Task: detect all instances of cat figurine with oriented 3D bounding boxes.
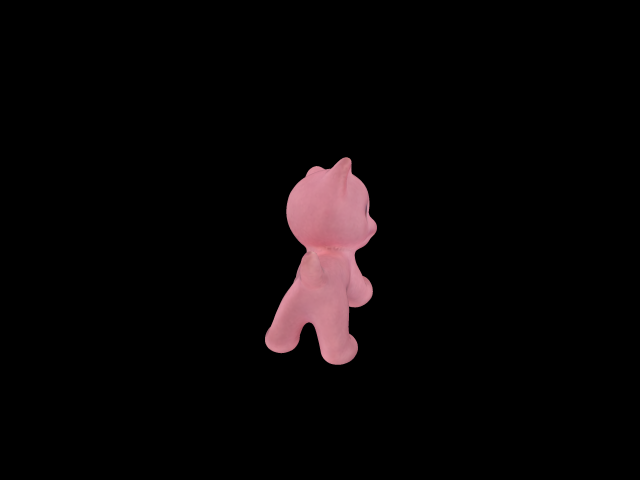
[{"bbox_3d":[0.004,0.001,0.400,0.067,0.118,0.128,6,32,10],"label":"cat figurine"}]
